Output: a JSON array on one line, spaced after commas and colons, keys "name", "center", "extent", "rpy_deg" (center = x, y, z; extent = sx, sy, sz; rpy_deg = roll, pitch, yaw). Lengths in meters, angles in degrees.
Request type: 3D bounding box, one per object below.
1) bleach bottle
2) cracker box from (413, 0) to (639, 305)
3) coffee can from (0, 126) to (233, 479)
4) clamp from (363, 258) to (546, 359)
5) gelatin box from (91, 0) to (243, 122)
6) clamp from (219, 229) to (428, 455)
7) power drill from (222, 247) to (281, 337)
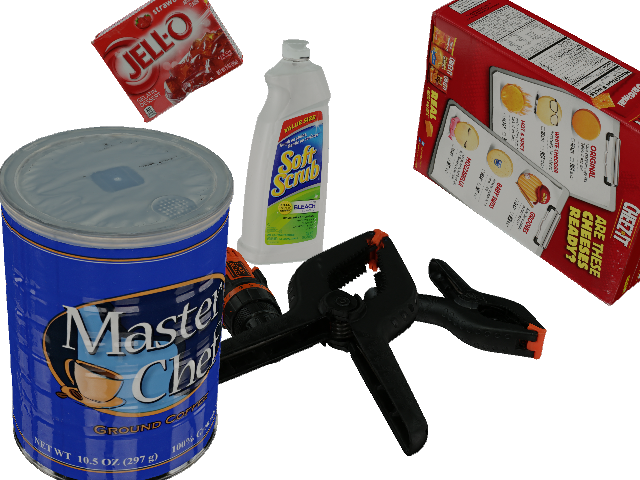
[{"name": "bleach bottle", "center": [-0.041, -0.102, 1.219], "extent": [0.102, 0.251, 0.068], "rpy_deg": [-5, 21, -22]}, {"name": "cracker box", "center": [0.177, -0.077, 0.833], "extent": [0.072, 0.164, 0.214], "rpy_deg": [-33, 55, -30]}, {"name": "coffee can", "center": [-0.096, 0.031, 0.505], "extent": [0.102, 0.140, 0.103], "rpy_deg": [5, 31, -3]}, {"name": "clamp", "center": [0.140, 0.063, 1.016], "extent": [0.172, 0.039, 0.120], "rpy_deg": [21, 35, 26]}, {"name": "gelatin box", "center": [-0.113, -0.142, 0.795], "extent": [0.089, 0.073, 0.030], "rpy_deg": [-30, 20, 9]}, {"name": "clamp", "center": [0.022, 0.062, 0.737], "extent": [0.165, 0.036, 0.209], "rpy_deg": [18, 37, 18]}, {"name": "power drill", "center": [-0.132, 0.064, 0.949], "extent": [0.187, 0.057, 0.185], "rpy_deg": [-3, 22, -19]}]
